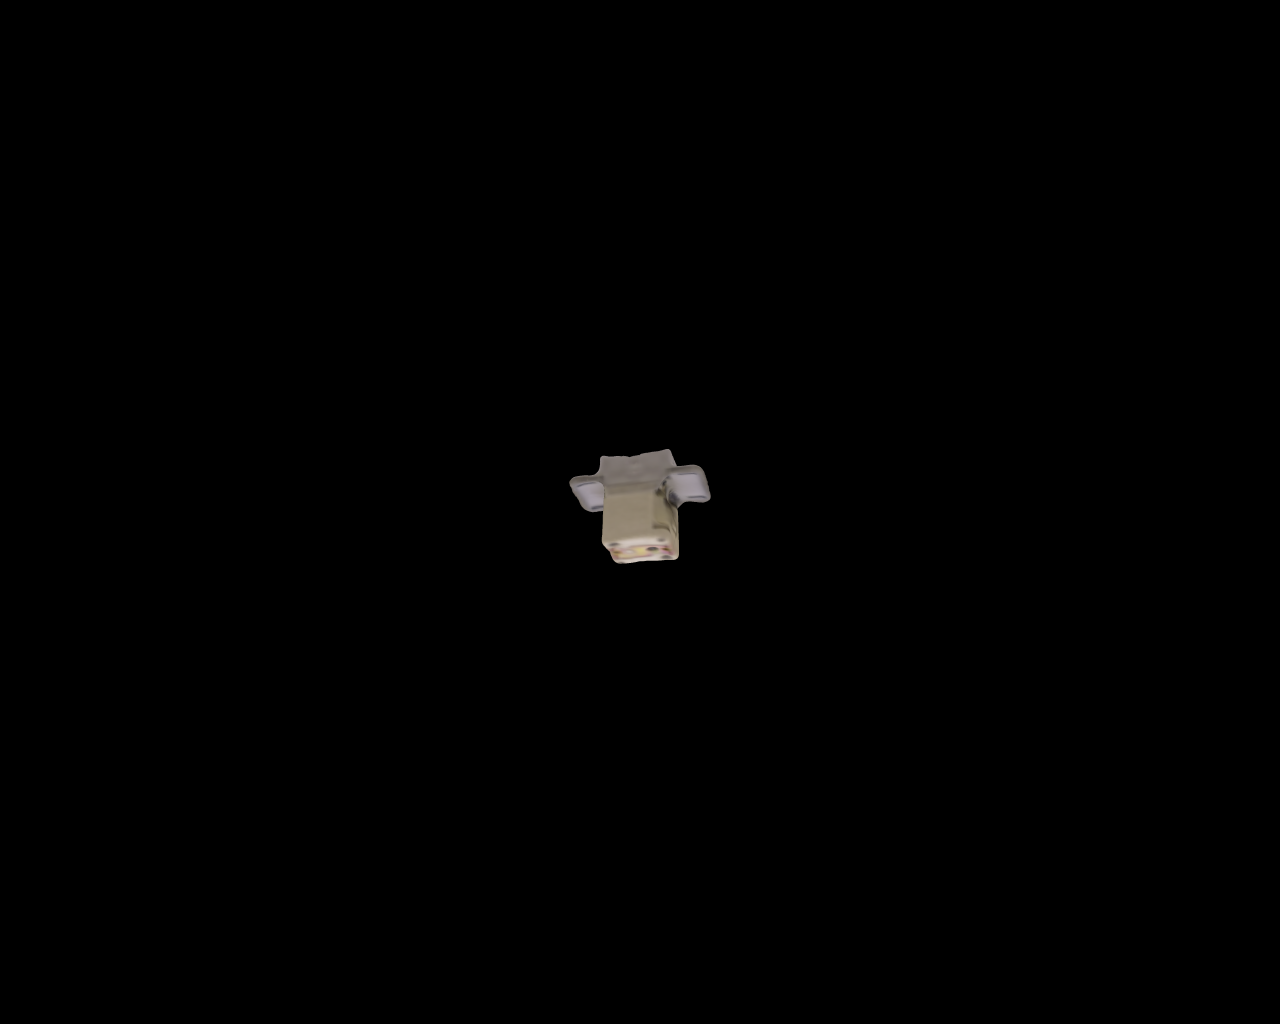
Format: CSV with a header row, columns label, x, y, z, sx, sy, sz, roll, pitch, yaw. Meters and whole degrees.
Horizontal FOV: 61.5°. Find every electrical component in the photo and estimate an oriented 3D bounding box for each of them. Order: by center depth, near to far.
label,x,y,z,sx,sy,sz,roll,pitch,yaw
electrical component,0.001,-0.003,0.650,0.081,0.064,0.042,-6,-28,12
